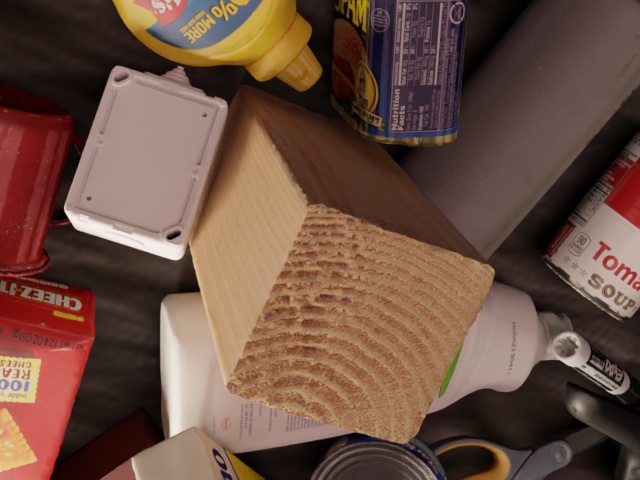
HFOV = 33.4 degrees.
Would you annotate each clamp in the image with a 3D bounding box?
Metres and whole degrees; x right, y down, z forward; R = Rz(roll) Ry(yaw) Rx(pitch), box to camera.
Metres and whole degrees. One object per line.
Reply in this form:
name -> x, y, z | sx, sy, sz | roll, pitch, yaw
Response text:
clamp -> 0.220, 0.125, 0.695 | 0.164, 0.036, 0.210 | -27, 127, -26

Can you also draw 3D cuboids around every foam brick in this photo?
foam brick -> -0.122, 0.151, 0.647 | 0.078, 0.051, 0.053 | -34, 113, 2

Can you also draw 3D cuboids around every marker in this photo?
marker -> 0.179, 0.083, 0.677 | 0.020, 0.020, 0.121 | -48, 140, 8

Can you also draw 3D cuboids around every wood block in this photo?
wood block -> -0.003, 0.001, 0.530 | 0.090, 0.206, 0.091 | 19, 105, -18

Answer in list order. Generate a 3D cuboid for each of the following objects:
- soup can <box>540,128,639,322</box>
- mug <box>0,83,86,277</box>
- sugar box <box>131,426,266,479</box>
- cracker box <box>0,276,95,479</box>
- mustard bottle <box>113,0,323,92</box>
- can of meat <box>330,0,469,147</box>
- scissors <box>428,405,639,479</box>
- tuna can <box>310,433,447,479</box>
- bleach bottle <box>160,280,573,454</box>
soup can -> 0.190, -0.010, 0.644 | 0.068, 0.068, 0.102 | 33, 102, -21
mug -> -0.166, -0.035, 0.553 | 0.117, 0.093, 0.081 | 5, 107, -47
sugar box -> -0.041, 0.177, 0.607 | 0.048, 0.093, 0.176 | -26, 150, 1
cracker box -> -0.233, 0.114, 0.597 | 0.164, 0.072, 0.214 | 16, 107, -17
mustard bottle -> -0.069, -0.145, 0.539 | 0.096, 0.058, 0.191 | -40, 115, 16
can of meat -> 0.040, -0.103, 0.557 | 0.057, 0.102, 0.084 | -3, 113, -12
scissors -> 0.150, 0.161, 0.704 | 0.201, 0.016, 0.096 | -4, 90, -19
tuna can -> 0.036, 0.158, 0.650 | 0.086, 0.033, 0.086 | 2, 101, 10
bleach bottle -> 0.032, 0.074, 0.646 | 0.250, 0.068, 0.102 | -3, 115, -14
